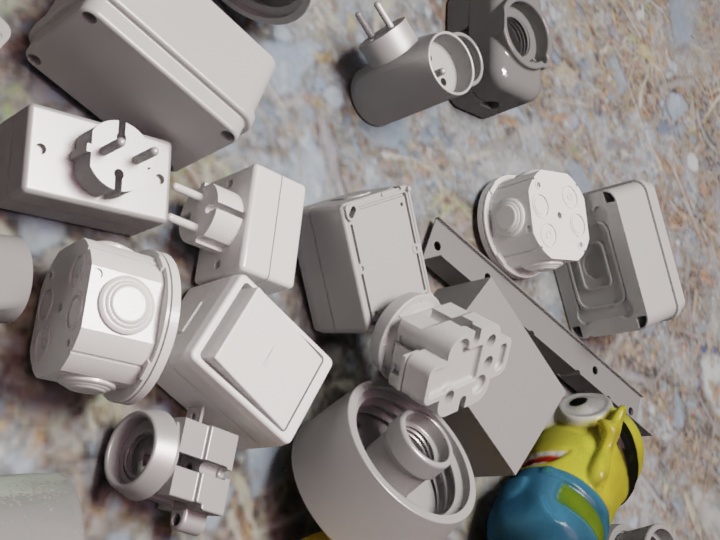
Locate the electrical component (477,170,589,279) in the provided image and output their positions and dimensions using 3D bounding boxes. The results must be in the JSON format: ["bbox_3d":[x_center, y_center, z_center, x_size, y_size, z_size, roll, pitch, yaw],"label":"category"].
[{"bbox_3d":[0.131,-0.036,0.810,0.080,0.051,0.080,12,72,-40],"label":"electrical component"}]

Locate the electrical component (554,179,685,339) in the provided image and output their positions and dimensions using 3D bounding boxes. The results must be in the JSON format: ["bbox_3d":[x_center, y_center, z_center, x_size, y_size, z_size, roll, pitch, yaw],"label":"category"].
[{"bbox_3d":[0.200,-0.009,0.848,0.057,0.078,0.113,-16,91,-41],"label":"electrical component"}]

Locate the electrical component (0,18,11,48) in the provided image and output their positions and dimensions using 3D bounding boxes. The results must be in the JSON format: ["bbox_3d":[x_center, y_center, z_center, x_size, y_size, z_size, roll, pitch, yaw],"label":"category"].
[{"bbox_3d":[-0.219,-0.124,0.508,0.089,0.056,0.050,46,53,-25],"label":"electrical component"}]

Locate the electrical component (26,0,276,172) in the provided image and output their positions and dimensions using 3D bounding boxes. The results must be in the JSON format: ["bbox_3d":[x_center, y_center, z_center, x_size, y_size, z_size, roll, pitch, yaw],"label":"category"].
[{"bbox_3d":[-0.114,-0.114,0.588,0.113,0.078,0.057,40,53,-29],"label":"electrical component"}]

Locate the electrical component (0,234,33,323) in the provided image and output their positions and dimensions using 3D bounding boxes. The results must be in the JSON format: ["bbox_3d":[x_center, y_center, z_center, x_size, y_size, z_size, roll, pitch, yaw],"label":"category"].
[{"bbox_3d":[-0.198,0.018,0.499,0.077,0.044,0.079,9,72,-45],"label":"electrical component"}]

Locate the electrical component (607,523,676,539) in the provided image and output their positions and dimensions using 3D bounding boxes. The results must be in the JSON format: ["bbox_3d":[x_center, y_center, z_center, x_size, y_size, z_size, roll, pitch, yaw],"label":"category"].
[{"bbox_3d":[0.206,0.215,0.815,0.045,0.055,0.045,12,72,-40],"label":"electrical component"}]

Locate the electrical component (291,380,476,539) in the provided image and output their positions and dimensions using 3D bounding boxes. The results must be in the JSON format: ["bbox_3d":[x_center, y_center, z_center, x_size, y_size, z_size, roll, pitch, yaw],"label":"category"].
[{"bbox_3d":[0.020,0.115,0.635,0.108,0.060,0.108,33,30,-22],"label":"electrical component"}]

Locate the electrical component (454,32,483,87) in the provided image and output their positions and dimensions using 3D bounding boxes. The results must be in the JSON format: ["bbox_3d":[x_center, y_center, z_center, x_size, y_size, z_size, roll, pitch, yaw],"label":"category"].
[{"bbox_3d":[0.059,-0.145,0.774,0.040,0.046,0.040,12,72,-40],"label":"electrical component"}]

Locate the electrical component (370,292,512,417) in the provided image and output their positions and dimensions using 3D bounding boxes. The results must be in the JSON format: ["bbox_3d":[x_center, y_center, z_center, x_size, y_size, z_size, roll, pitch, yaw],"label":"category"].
[{"bbox_3d":[0.043,0.048,0.642,0.078,0.057,0.058,-16,124,-45],"label":"electrical component"}]

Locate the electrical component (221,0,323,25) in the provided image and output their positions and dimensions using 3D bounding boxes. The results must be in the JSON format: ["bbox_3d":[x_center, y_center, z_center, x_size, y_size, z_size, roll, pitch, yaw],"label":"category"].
[{"bbox_3d":[-0.059,-0.197,0.641,0.108,0.108,0.060,50,58,-22],"label":"electrical component"}]

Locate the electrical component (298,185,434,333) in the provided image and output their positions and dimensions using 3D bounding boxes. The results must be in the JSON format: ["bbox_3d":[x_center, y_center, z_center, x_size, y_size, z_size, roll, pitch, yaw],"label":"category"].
[{"bbox_3d":[0.000,0.000,0.681,0.062,0.061,0.096,-20,102,-43],"label":"electrical component"}]

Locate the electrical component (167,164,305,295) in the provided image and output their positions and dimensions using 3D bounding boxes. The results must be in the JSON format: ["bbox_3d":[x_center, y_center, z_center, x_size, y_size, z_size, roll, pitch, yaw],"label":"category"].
[{"bbox_3d":[-0.078,-0.027,0.619,0.077,0.047,0.065,23,64,-38],"label":"electrical component"}]

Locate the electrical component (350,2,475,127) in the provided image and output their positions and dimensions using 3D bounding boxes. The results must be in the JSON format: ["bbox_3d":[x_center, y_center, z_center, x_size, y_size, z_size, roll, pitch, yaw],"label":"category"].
[{"bbox_3d":[0.025,-0.142,0.721,0.079,0.077,0.044,56,50,-17],"label":"electrical component"}]

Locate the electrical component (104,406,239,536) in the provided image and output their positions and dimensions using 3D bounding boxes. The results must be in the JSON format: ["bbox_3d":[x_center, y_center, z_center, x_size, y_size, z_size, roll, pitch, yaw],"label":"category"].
[{"bbox_3d":[-0.101,0.102,0.570,0.055,0.048,0.066,30,61,-42],"label":"electrical component"}]

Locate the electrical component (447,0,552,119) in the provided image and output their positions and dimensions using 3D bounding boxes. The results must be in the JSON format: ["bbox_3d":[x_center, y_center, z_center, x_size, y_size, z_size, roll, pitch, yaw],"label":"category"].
[{"bbox_3d":[0.105,-0.170,0.813,0.054,0.059,0.095,16,70,-39],"label":"electrical component"}]

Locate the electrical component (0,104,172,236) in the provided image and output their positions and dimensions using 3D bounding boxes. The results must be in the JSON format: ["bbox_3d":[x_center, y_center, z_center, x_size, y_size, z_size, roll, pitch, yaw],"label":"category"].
[{"bbox_3d":[-0.133,-0.054,0.556,0.083,0.076,0.047,13,72,-40],"label":"electrical component"}]

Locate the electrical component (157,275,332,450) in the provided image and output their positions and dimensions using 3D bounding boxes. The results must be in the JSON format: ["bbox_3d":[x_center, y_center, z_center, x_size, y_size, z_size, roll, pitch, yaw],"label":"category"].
[{"bbox_3d":[-0.062,0.057,0.605,0.096,0.061,0.061,46,53,-24],"label":"electrical component"}]

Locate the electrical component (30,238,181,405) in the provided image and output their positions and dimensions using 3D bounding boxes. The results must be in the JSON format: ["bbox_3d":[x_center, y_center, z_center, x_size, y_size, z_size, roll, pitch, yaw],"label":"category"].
[{"bbox_3d":[-0.128,0.025,0.541,0.051,0.080,0.080,17,68,-33],"label":"electrical component"}]
